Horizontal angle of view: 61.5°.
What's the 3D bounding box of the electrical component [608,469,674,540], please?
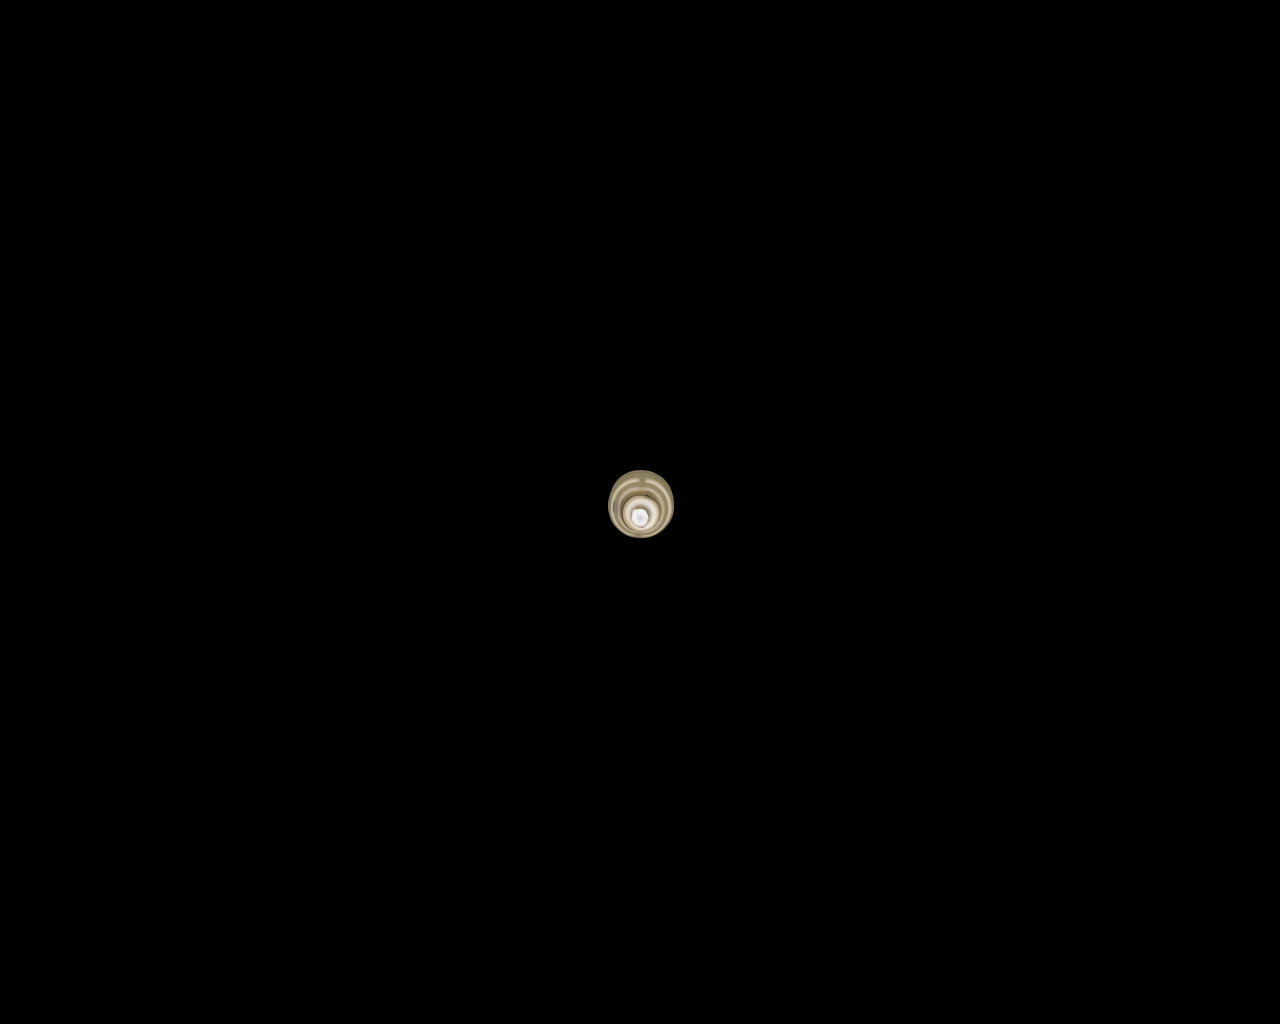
[{"bbox_3d":[0.001,-0.003,0.650,0.040,0.040,0.078,0,9,0],"label":"electrical component"}]
